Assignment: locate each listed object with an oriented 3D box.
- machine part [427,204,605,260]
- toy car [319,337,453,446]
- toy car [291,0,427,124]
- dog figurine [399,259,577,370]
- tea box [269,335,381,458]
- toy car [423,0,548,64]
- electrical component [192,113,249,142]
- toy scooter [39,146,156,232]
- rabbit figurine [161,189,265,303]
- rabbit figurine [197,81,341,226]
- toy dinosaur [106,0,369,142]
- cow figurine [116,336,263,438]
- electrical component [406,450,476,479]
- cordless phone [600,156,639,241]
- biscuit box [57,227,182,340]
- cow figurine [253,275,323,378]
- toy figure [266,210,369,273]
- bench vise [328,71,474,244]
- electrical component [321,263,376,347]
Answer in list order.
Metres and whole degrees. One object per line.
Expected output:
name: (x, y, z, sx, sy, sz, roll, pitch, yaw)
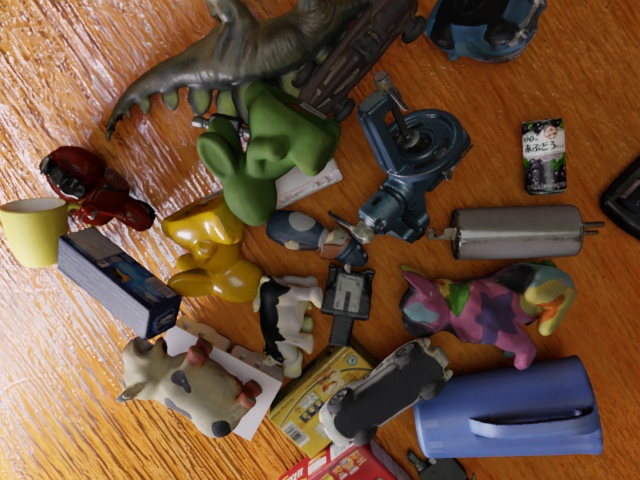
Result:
machine part: (0.277, -0.010, 0.768, 0.243, 0.079, 0.079, -3, 97, 4)
toy car: (0.091, 0.213, 0.753, 0.202, 0.056, 0.073, -36, 92, 4)
toy car: (0.048, -0.239, 0.689, 0.089, 0.053, 0.202, 39, 98, -20)
dog figurine: (0.221, 0.078, 0.770, 0.219, 0.108, 0.191, 31, 99, 2)
tea box: (0.014, 0.232, 0.818, 0.169, 0.068, 0.098, -43, 97, 6)
toy car: (0.230, -0.287, 0.717, 0.102, 0.162, 0.109, 27, 92, -45)
electrical component: (-0.131, -0.138, 0.736, 0.094, 0.021, 0.063, 14, 117, 2)
toy scooter: (-0.329, -0.070, 0.766, 0.184, 0.135, 0.075, 36, 100, -1)
rabbit figurine: (-0.147, 0.028, 0.783, 0.162, 0.122, 0.173, -26, 114, 9)
rabbit figurine: (-0.075, -0.097, 0.673, 0.159, 0.121, 0.170, 28, 112, -11)
toy dinosaur: (-0.101, -0.259, 0.746, 0.472, 0.105, 0.198, -13, 100, 10)
cow figurine: (-0.195, 0.206, 0.761, 0.195, 0.085, 0.127, 39, 92, -3)
electrical component: (0.194, 0.360, 0.838, 0.078, 0.045, 0.102, -34, 94, 6)
cordless phone: (0.511, -0.040, 0.760, 0.184, 0.089, 0.146, 42, 98, -14)
biscuit box: (-0.293, 0.060, 0.777, 0.203, 0.059, 0.062, 33, 122, 21)
cow figurine: (-0.056, 0.131, 0.795, 0.098, 0.068, 0.167, 7, 111, -12)
toy figure: (-0.002, 0.000, 0.785, 0.155, 0.057, 0.064, 18, 74, 12)
bench vise: (0.100, -0.110, 0.711, 0.224, 0.129, 0.240, -37, 138, -1)
electrical component: (0.039, 0.097, 0.793, 0.075, 0.047, 0.119, 6, 78, 2)
